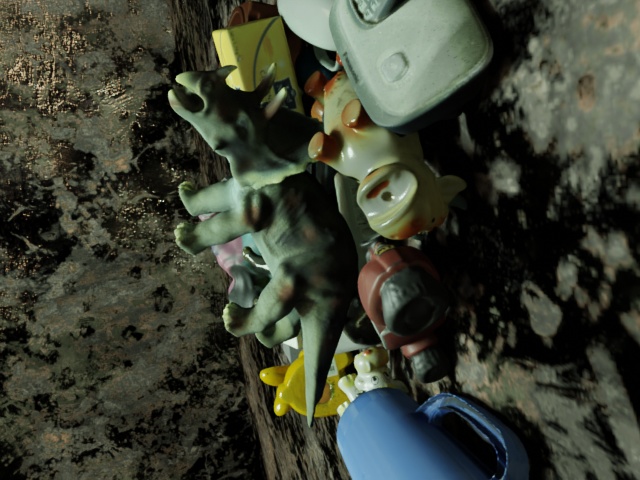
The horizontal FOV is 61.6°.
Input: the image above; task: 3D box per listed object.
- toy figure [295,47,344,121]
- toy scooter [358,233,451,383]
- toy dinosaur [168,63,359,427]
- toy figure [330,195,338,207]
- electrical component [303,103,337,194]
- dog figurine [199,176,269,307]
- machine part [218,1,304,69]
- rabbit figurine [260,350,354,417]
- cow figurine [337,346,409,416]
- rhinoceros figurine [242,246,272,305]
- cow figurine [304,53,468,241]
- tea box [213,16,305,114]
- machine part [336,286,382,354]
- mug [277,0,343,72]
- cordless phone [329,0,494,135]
[{"bbox_3d":[0.015,-0.167,0.633,0.064,0.057,0.154,-45,52,31],"label":"toy figure"},{"bbox_3d":[0.077,0.053,0.540,0.183,0.075,0.135,66,179,-47],"label":"toy scooter"},{"bbox_3d":[-0.030,0.005,0.585,0.404,0.192,0.131,60,-168,-17],"label":"toy dinosaur"},{"bbox_3d":[0.000,0.001,0.776,0.180,0.089,0.082,123,141,-56],"label":"toy figure"},{"bbox_3d":[0.001,-0.127,0.716,0.134,0.058,0.114,-119,21,-46],"label":"electrical component"},{"bbox_3d":[-0.109,0.020,0.868,0.192,0.109,0.218,-78,-19,-58],"label":"dog figurine"},{"bbox_3d":[-0.102,-0.252,0.826,0.201,0.087,0.201,-138,58,-64],"label":"machine part"},{"bbox_3d":[-0.010,0.235,0.900,0.173,0.162,0.121,-82,-32,-87],"label":"rabbit figurine"},{"bbox_3d":[0.073,0.216,0.704,0.167,0.068,0.098,90,154,-46],"label":"cow figurine"},{"bbox_3d":[-0.039,0.022,0.694,0.112,0.073,0.190,14,116,43],"label":"rhinoceros figurine"},{"bbox_3d":[0.057,-0.079,0.482,0.085,0.127,0.195,-42,38,34],"label":"cow figurine"},{"bbox_3d":[-0.068,-0.175,0.652,0.098,0.068,0.169,-137,30,-64],"label":"tea box"},{"bbox_3d":[0.040,0.110,0.724,0.243,0.079,0.079,129,127,-69],"label":"machine part"},{"bbox_3d":[0.011,-0.231,0.571,0.107,0.081,0.109,51,150,44],"label":"mug"},{"bbox_3d":[0.080,-0.181,0.376,0.184,0.089,0.147,115,141,-57],"label":"cordless phone"}]
